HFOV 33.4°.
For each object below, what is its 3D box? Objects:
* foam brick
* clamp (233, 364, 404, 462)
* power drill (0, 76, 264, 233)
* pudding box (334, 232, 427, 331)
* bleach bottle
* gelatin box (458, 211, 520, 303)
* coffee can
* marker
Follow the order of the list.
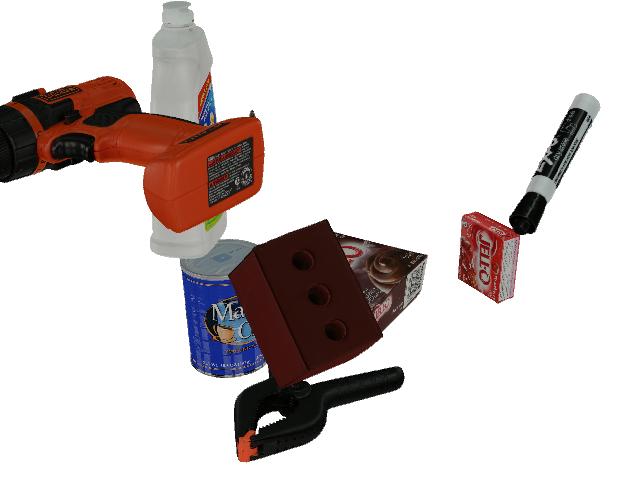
[{"bbox_3d":[-0.010,0.038,0.618,0.052,0.078,0.051,-22,-9,-28],"label":"foam brick"},{"bbox_3d":[-0.016,0.161,1.091,0.165,0.036,0.209,12,28,18],"label":"clamp"},{"bbox_3d":[-0.147,-0.060,0.719,0.188,0.057,0.184,18,32,30],"label":"power drill"},{"bbox_3d":[0.023,0.035,0.857,0.090,0.039,0.113,15,24,24],"label":"pudding box"},{"bbox_3d":[-0.140,-0.114,1.089,0.068,0.251,0.102,5,27,13],"label":"bleach bottle"},{"bbox_3d":[0.199,0.019,1.274,0.030,0.089,0.073,-17,32,-30],"label":"gelatin box"},{"bbox_3d":[-0.115,0.082,1.314,0.103,0.140,0.103,-2,25,1],"label":"coffee can"},{"bbox_3d":[0.157,-0.051,0.714,0.020,0.121,0.020,25,-28,14],"label":"marker"}]
